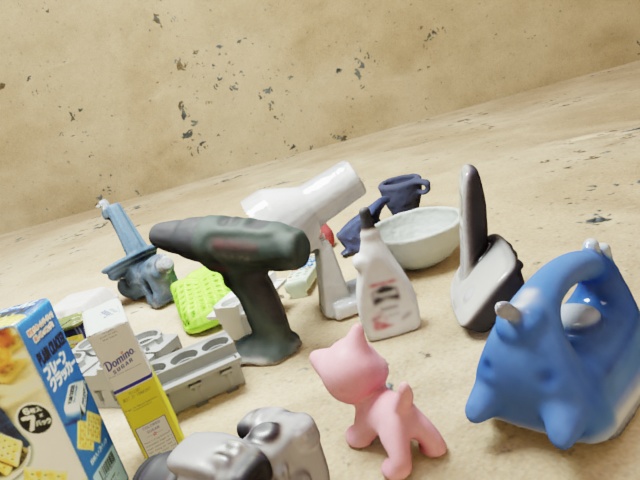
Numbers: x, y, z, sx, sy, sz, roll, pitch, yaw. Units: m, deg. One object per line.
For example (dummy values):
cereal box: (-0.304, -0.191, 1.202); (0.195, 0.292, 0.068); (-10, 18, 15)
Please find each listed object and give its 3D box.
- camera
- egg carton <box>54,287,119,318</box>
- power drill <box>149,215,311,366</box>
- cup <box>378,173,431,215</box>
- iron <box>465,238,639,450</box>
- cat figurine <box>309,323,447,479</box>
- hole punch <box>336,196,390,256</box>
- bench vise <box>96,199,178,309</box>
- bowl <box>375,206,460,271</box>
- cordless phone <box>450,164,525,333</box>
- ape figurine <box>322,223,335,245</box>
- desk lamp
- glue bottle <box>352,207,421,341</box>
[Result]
camera: (-0.085, 0.199, 0.479); (0.136, 0.101, 0.143); (-5, 19, 34)
egg carton: (-0.447, 0.143, 1.072); (0.107, 0.069, 0.150); (-13, 16, 9)
power drill: (-0.110, 0.062, 0.770); (0.229, 0.208, 0.076); (-8, 18, 25)
cup: (0.183, -0.081, 1.175); (0.117, 0.095, 0.092); (0, 23, 44)
iron: (0.234, 0.071, 0.529); (0.259, 0.141, 0.118); (-29, 21, -38)
cat figurine: (0.047, 0.137, 0.529); (0.067, 0.118, 0.127); (-24, 18, -26)
hole punch: (0.085, -0.028, 1.099); (0.100, 0.091, 0.109); (-6, 19, 30)
bench vise: (-0.354, 0.018, 1.131); (0.206, 0.220, 0.122); (-7, 18, 28)
bowl: (0.162, 0.005, 0.943); (0.167, 0.075, 0.167); (-15, 16, 5)
cordless phone: (0.194, 0.006, 0.705); (0.094, 0.185, 0.147); (-14, 16, 7)
ape figurine: (-0.013, -0.023, 1.175); (0.075, 0.092, 0.078); (0, 23, 44)
desk lamp: (0.008, 0.003, 0.844); (0.203, 0.214, 0.117); (-18, 16, -7)
glue bottle: (0.074, 0.040, 0.728); (0.078, 0.173, 0.037); (-17, 16, -3)
